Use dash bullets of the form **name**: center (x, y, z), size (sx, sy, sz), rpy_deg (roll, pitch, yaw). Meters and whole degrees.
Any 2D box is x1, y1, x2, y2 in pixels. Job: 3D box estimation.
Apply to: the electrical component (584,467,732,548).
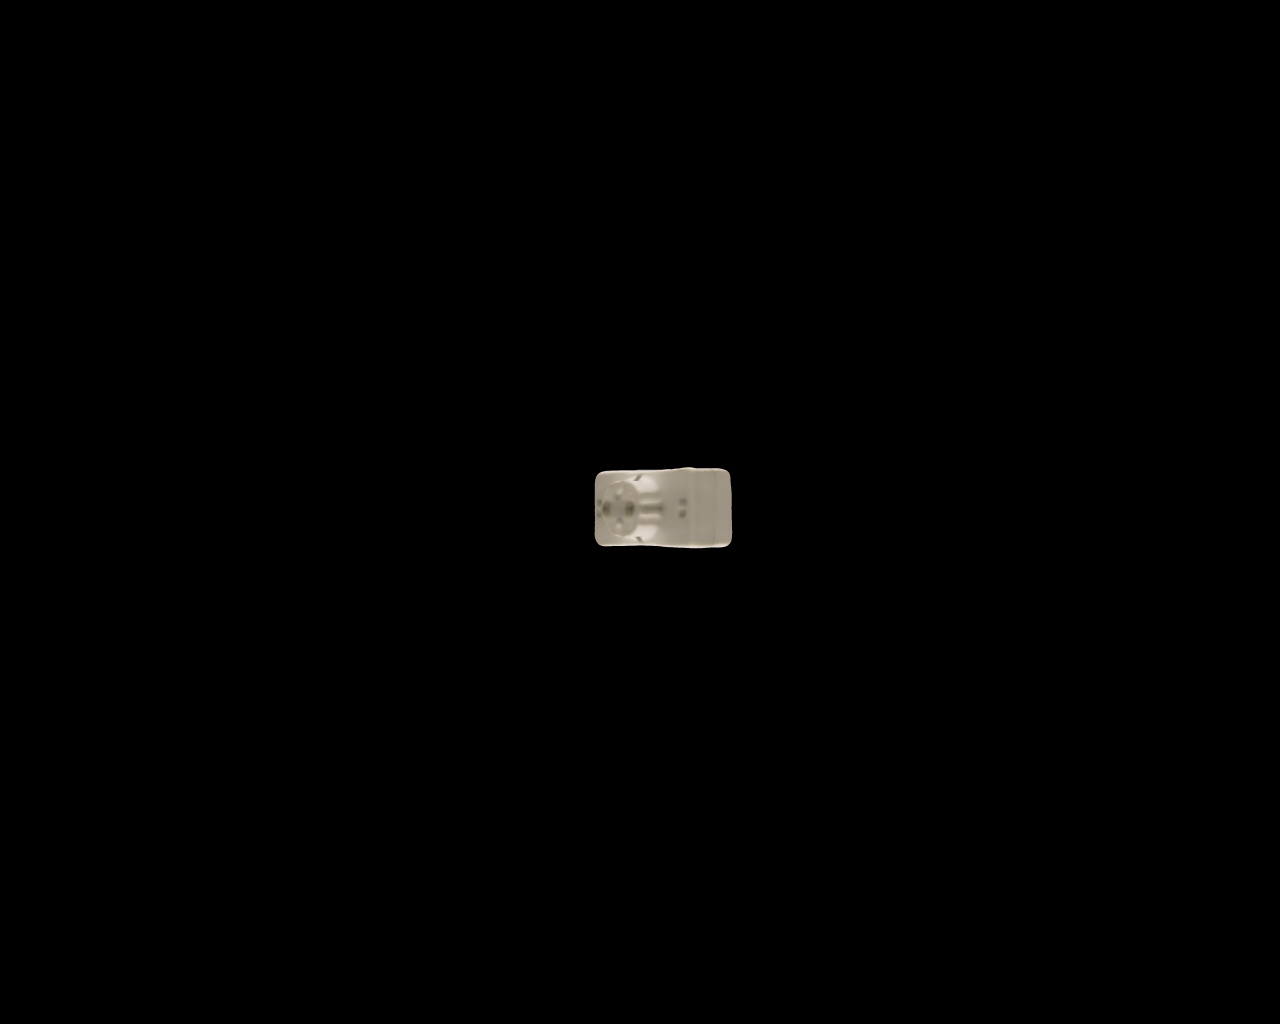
- **electrical component**: center (0.001, -0.003, 0.650), size (0.083, 0.047, 0.076), rpy_deg (0, 0, 44)
